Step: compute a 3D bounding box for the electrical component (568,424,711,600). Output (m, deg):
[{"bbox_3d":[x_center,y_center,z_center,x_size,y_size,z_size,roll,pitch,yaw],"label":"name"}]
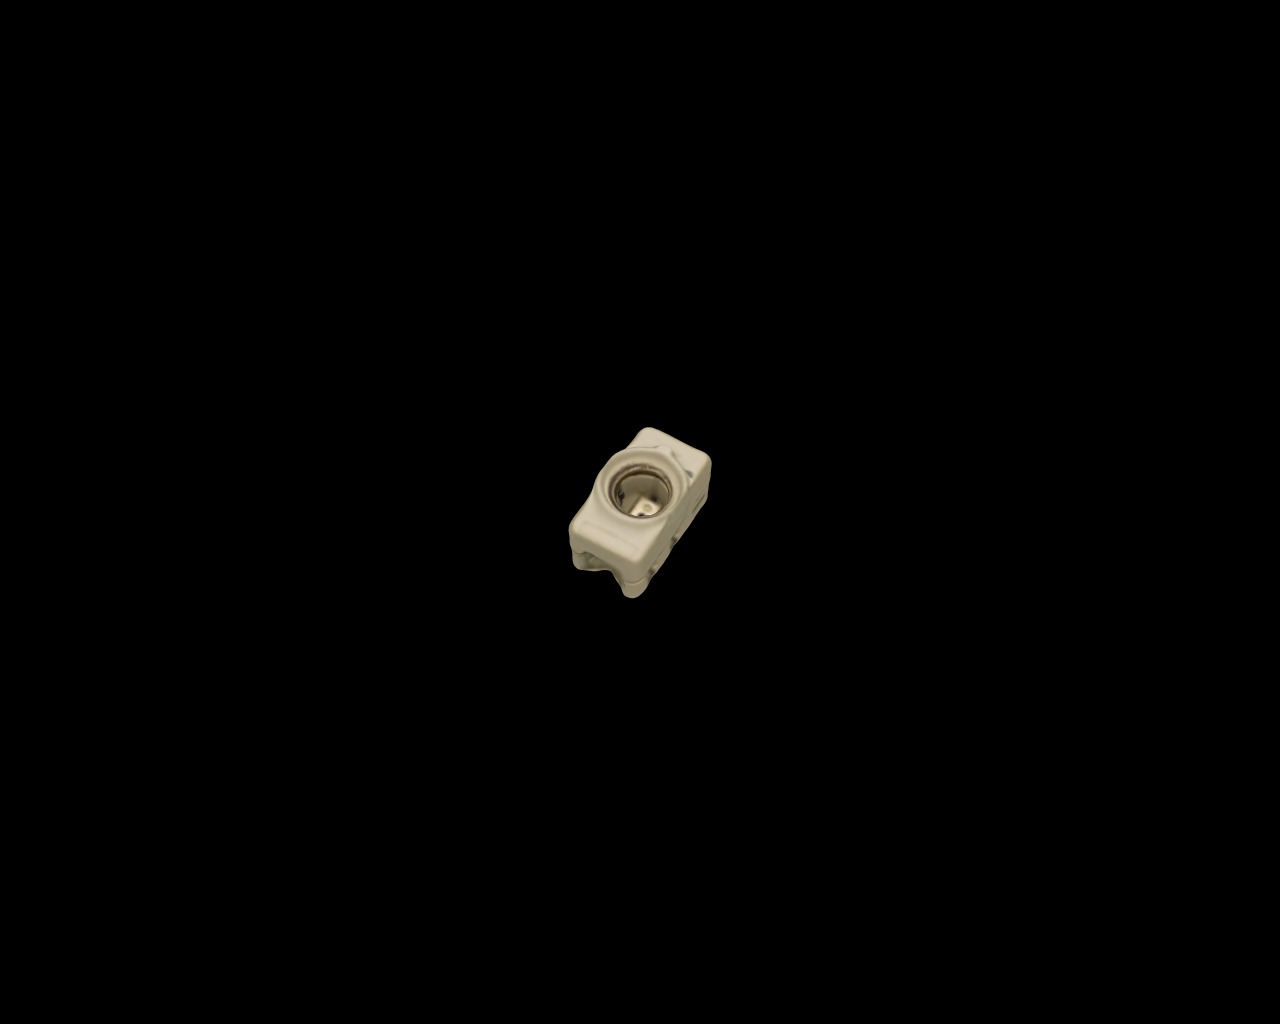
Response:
[{"bbox_3d":[0.001,-0.003,0.650,0.050,0.090,0.055,28,-28,16],"label":"electrical component"}]
